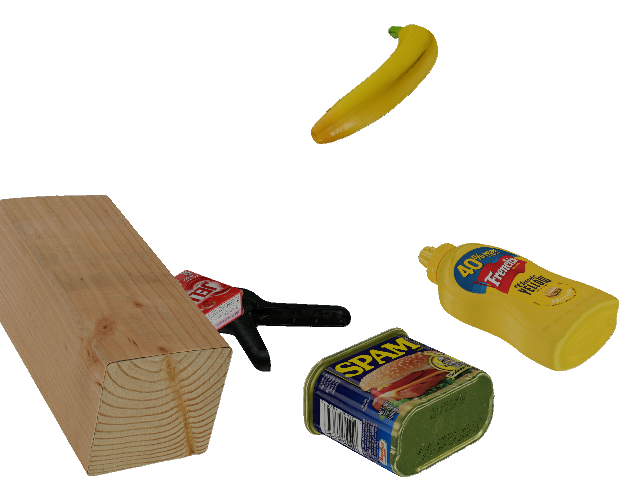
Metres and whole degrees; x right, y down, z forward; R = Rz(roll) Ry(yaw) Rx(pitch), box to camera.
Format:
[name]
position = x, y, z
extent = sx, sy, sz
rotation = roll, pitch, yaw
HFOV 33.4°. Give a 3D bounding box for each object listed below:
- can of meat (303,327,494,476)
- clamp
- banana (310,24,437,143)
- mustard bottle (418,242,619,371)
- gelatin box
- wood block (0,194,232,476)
[can of meat]
position = 0.054, 0.107, 0.711
extent = 0.101, 0.057, 0.084
rotation = -18, 28, -39
[clamp]
position = -0.092, 0.094, 1.256
extent = 0.210, 0.036, 0.164
rotation = 13, 23, 27
[banana]
position = 0.060, -0.145, 0.952
extent = 0.070, 0.037, 0.197
rotation = -17, 26, 40
[mustard bottle]
position = 0.166, 0.048, 0.972
extent = 0.096, 0.058, 0.192
rotation = -28, 39, -34
[gelatin box]
position = -0.128, 0.065, 1.020
extent = 0.073, 0.030, 0.089
rotation = 18, 32, 32
[wood block]
position = -0.155, 0.056, 0.748
extent = 0.090, 0.091, 0.206
rotation = -4, 32, -35
